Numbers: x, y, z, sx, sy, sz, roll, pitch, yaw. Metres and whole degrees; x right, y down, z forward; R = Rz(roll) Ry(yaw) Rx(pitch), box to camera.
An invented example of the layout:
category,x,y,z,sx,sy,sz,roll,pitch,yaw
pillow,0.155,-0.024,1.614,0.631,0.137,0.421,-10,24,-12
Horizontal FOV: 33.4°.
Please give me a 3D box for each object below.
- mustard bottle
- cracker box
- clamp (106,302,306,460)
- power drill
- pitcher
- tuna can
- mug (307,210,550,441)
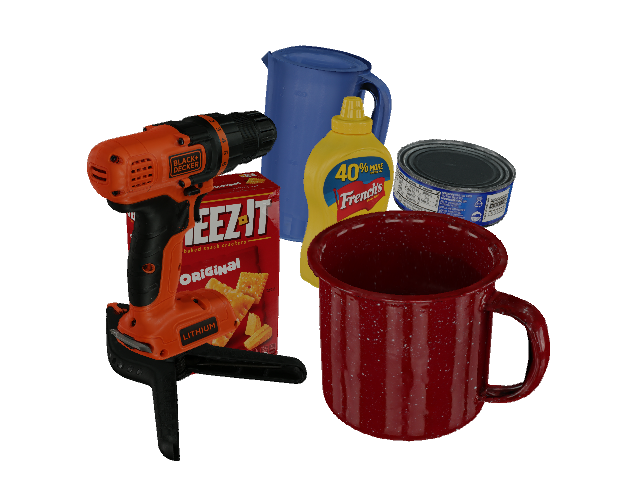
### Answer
category,x,y,z,sx,sy,sz,roll,pitch,yaw
mustard bottle,0.029,-0.050,1.086,0.096,0.192,0.058,-7,19,-27
cracker box,-0.130,0.040,1.206,0.163,0.214,0.072,-9,23,-28
clamp,-0.127,0.113,1.013,0.164,0.036,0.210,-21,40,-32
power drill,-0.107,-0.009,0.874,0.057,0.188,0.184,18,26,40
pitcher,-0.006,-0.122,1.384,0.144,0.243,0.149,1,23,-17
tuna can,0.096,-0.041,0.773,0.086,0.034,0.086,5,28,-3
mug,0.051,0.043,0.506,0.117,0.081,0.093,11,29,24
